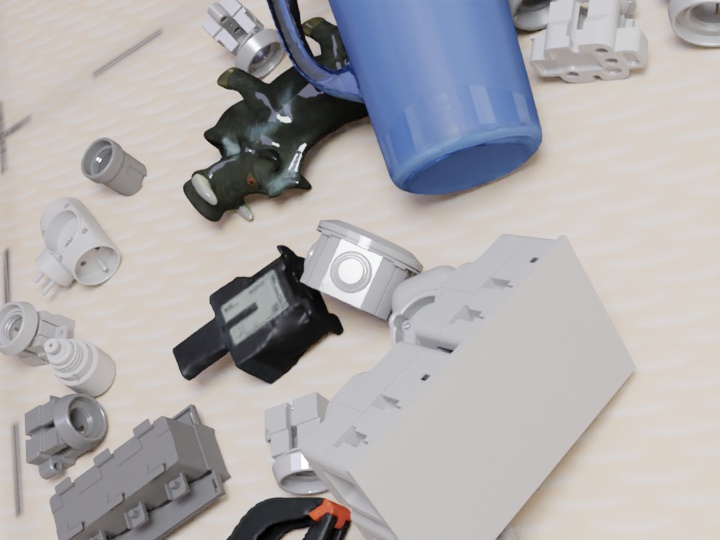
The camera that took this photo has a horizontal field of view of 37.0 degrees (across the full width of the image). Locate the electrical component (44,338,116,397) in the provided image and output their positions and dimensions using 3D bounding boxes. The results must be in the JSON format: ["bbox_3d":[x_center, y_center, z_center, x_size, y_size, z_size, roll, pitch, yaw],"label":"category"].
[{"bbox_3d":[-0.232,0.075,0.878,0.040,0.078,0.040,-7,63,15],"label":"electrical component"}]

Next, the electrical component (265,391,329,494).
[{"bbox_3d":[-0.038,0.123,0.750,0.066,0.048,0.055,-22,51,23],"label":"electrical component"}]

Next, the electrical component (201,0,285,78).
[{"bbox_3d":[-0.097,-0.197,0.921,0.048,0.066,0.055,-45,72,8],"label":"electrical component"}]

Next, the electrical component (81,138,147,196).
[{"bbox_3d":[-0.218,-0.090,0.959,0.040,0.046,0.040,-13,63,28],"label":"electrical component"}]

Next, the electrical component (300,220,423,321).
[{"bbox_3d":[0.000,0.000,0.759,0.080,0.080,0.051,23,88,37],"label":"electrical component"}]

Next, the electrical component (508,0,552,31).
[{"bbox_3d":[0.127,-0.209,0.786,0.055,0.055,0.047,-26,61,21],"label":"electrical component"}]

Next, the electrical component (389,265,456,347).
[{"bbox_3d":[0.058,0.049,0.712,0.054,0.059,0.095,-24,58,22],"label":"electrical component"}]

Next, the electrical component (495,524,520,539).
[{"bbox_3d":[0.077,0.187,0.634,0.042,0.081,0.063,-13,41,27],"label":"electrical component"}]

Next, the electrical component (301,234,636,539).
[{"bbox_3d":[0.065,0.077,0.623,0.186,0.105,0.060,-45,28,-22],"label":"electrical component"}]

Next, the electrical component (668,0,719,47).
[{"bbox_3d":[0.233,-0.184,0.705,0.078,0.058,0.057,0,67,33],"label":"electrical component"}]

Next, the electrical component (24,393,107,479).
[{"bbox_3d":[-0.240,0.130,0.877,0.055,0.048,0.066,-30,56,28],"label":"electrical component"}]

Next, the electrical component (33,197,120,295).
[{"bbox_3d":[-0.260,-0.013,0.952,0.079,0.044,0.077,-48,53,6],"label":"electrical component"}]

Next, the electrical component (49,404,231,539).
[{"bbox_3d":[-0.167,0.162,0.804,0.121,0.063,0.078,-36,55,14],"label":"electrical component"}]

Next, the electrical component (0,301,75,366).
[{"bbox_3d":[-0.285,0.056,0.931,0.066,0.055,0.048,-12,64,28],"label":"electrical component"}]

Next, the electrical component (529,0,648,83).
[{"bbox_3d":[0.160,-0.168,0.745,0.078,0.058,0.057,0,73,33],"label":"electrical component"}]
